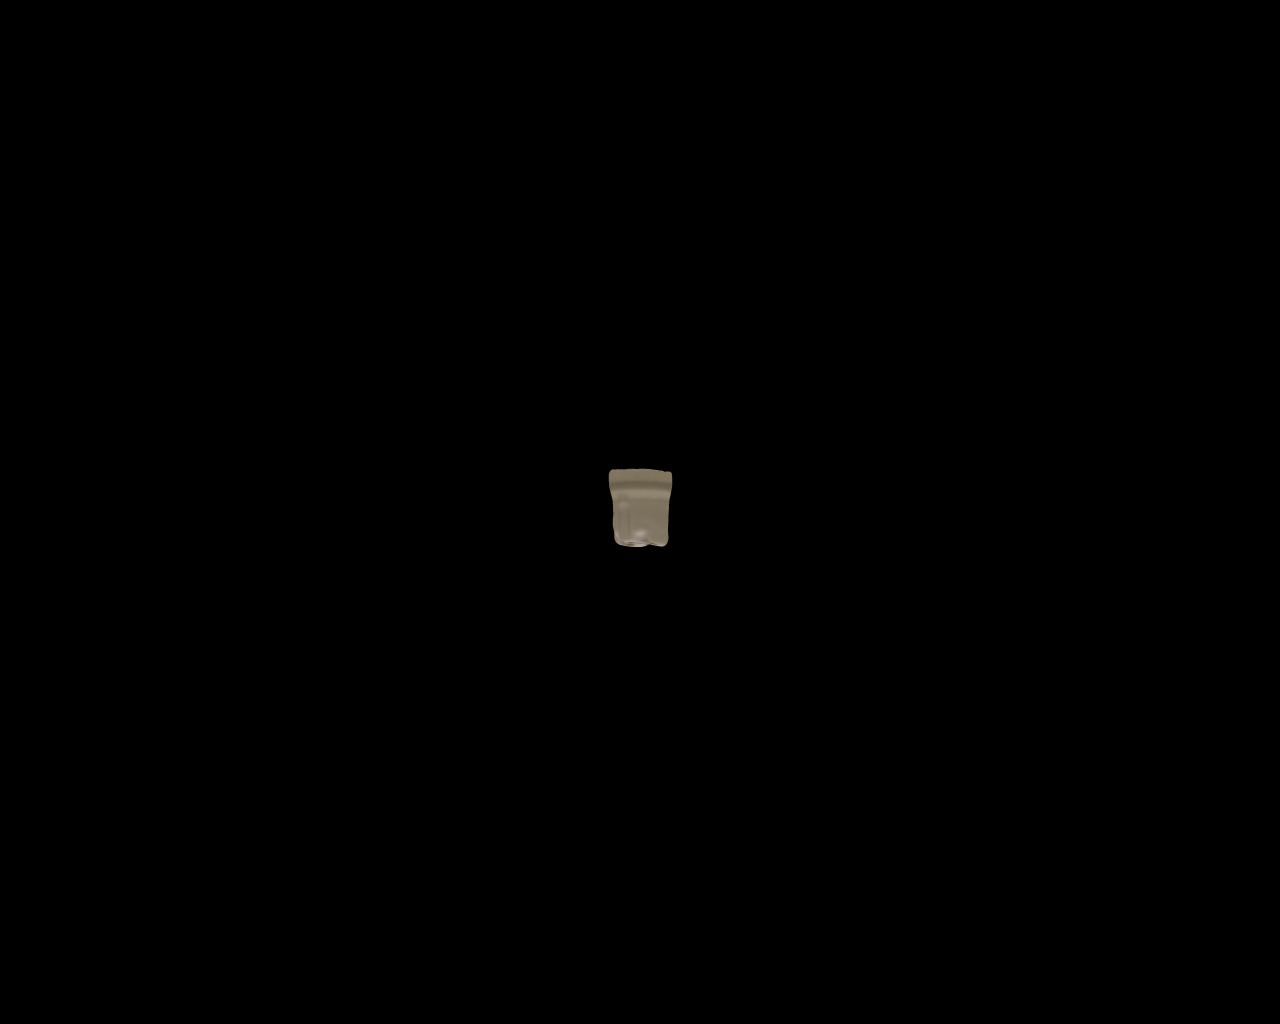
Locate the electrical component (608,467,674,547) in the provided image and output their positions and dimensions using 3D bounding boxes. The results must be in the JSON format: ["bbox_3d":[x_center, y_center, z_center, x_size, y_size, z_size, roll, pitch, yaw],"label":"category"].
[{"bbox_3d":[0.001,-0.003,0.650,0.040,0.046,0.040,0,-4,0],"label":"electrical component"}]
